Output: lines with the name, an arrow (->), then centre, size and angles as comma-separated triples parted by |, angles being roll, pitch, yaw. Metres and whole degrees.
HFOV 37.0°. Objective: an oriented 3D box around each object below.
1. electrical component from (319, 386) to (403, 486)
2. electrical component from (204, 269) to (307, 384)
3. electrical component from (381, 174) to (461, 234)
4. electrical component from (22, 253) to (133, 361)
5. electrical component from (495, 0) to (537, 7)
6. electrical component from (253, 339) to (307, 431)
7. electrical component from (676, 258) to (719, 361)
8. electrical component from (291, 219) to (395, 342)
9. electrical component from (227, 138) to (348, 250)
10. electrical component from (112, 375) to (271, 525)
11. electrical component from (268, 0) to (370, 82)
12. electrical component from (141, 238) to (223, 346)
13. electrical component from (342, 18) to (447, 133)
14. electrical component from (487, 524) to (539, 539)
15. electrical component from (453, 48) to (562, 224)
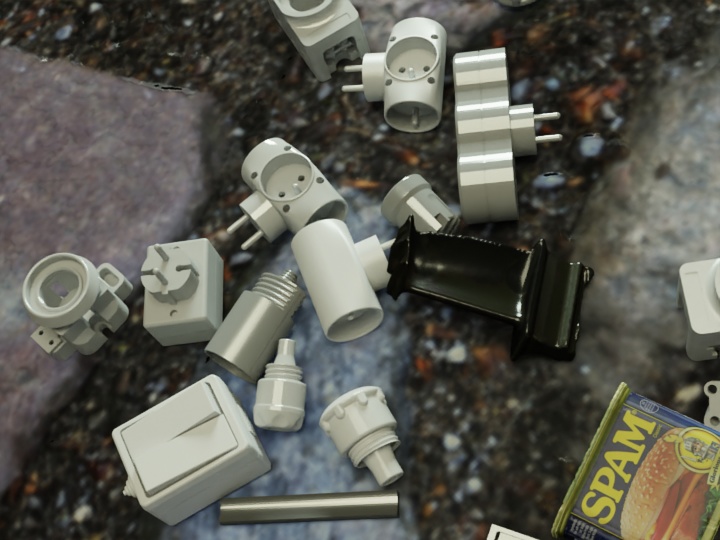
electrical component -> 0.006, 0.111, 0.704 | 0.048, 0.048, 0.062 | -30, 68, -3
electrical component -> -0.069, 0.035, 0.759 | 0.043, 0.043, 0.081 | 25, 72, 23
electrical component -> 0.044, -0.039, 0.772 | 0.040, 0.040, 0.046 | -41, 68, -8
electrical component -> -0.211, 0.023, 0.790 | 0.058, 0.057, 0.078 | 36, 77, 26
electrical component -> 0.122, -0.240, 0.839 | 0.048, 0.062, 0.048 | -5, 63, 11
electrical component -> -0.053, 0.078, 0.734 | 0.035, 0.035, 0.061 | 2, 75, 14
electrical component -> 0.252, 0.020, 0.683 | 0.089, 0.055, 0.050 | -9, 63, 9
electrical component -> 0.000, 0.000, 0.759 | 0.079, 0.043, 0.077 | -23, 61, 1
electrical component -> -0.063, -0.047, 0.797 | 0.079, 0.044, 0.077 | -40, 62, -7
electrical component -> -0.119, 0.122, 0.717 | 0.096, 0.061, 0.061 | -30, 61, -2
electrical component -> -0.037, -0.207, 0.864 | 0.050, 0.055, 0.089 | -31, 61, -3
electrical component -> -0.132, 0.008, 0.767 | 0.047, 0.076, 0.065 | -8, 63, 10
electrical component -> 0.025, -0.149, 0.827 | 0.079, 0.044, 0.077 | -1, 64, 13
electrical component -> 0.123, 0.206, 0.617 | 0.121, 0.063, 0.078 | 15, 69, 20
electrical component -> 0.109, -0.100, 0.778 | 0.074, 0.052, 0.138 | -5, 63, 11
